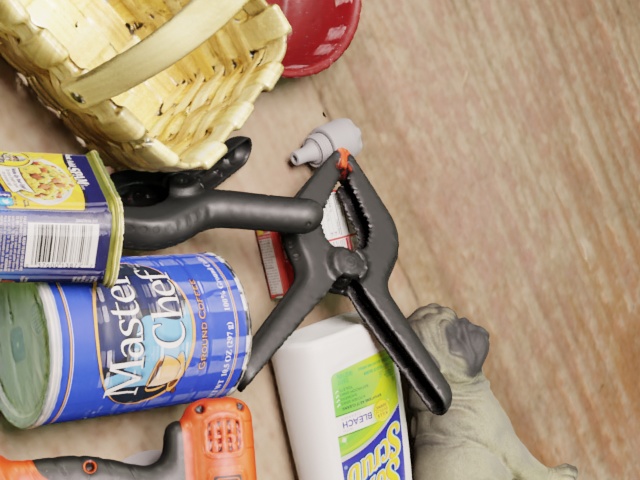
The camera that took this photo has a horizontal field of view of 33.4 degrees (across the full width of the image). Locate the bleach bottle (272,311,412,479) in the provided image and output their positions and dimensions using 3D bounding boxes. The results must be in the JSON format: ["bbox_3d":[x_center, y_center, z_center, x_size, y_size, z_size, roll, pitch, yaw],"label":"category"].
[{"bbox_3d":[0.034,0.188,0.829,0.102,0.068,0.251,-17,98,-38],"label":"bleach bottle"}]

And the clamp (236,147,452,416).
[{"bbox_3d":[0.025,0.030,0.786,0.164,0.036,0.210,16,58,-17],"label":"clamp"}]

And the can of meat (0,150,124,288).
[{"bbox_3d":[-0.168,-0.015,0.624,0.083,0.102,0.057,1,117,-25],"label":"can of meat"}]

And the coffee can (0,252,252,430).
[{"bbox_3d":[-0.130,0.061,0.687,0.140,0.103,0.103,-2,86,-39],"label":"coffee can"}]

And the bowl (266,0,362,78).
[{"bbox_3d":[-0.046,-0.198,0.813,0.161,0.055,0.162,5,82,-38],"label":"bowl"}]

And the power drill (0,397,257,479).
[{"bbox_3d":[-0.123,0.193,0.649,0.187,0.057,0.184,-1,77,-18],"label":"power drill"}]

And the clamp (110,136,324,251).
[{"bbox_3d":[-0.095,-0.033,0.747,0.171,0.120,0.039,-6,119,-23],"label":"clamp"}]

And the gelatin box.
[{"bbox_3d":[-0.005,0.001,0.839,0.089,0.030,0.073,-14,93,-39],"label":"gelatin box"}]
